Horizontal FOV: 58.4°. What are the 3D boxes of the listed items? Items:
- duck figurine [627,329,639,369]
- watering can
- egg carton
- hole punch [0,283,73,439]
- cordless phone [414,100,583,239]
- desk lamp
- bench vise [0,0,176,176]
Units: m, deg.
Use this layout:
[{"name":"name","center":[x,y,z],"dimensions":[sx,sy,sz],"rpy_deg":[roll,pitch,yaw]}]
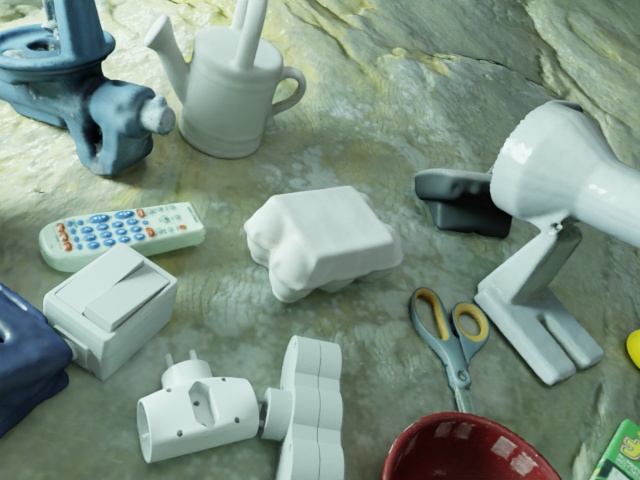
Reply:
[{"name":"duck figurine","center":[0.404,0.112,0.632],"dimensions":[0.105,0.086,0.077],"rpy_deg":[10,43,-16]},{"name":"watering can","center":[-0.099,-0.195,0.630],"dimensions":[0.173,0.194,0.100],"rpy_deg":[-9,51,-32]},{"name":"egg carton","center":[0.005,0.002,0.568],"dimensions":[0.151,0.069,0.107],"rpy_deg":[-12,52,-34]},{"name":"hole punch","center":[-0.228,0.068,0.370],"dimensions":[0.108,0.091,0.101],"rpy_deg":[34,42,11]},{"name":"cordless phone","center":[0.211,-0.098,0.683],"dimensions":[0.148,0.185,0.094],"rpy_deg":[2,46,-24]},{"name":"desk lamp","center":[0.250,-0.001,0.579],"dimensions":[0.118,0.213,0.202],"rpy_deg":[-12,53,-34]},{"name":"bench vise","center":[-0.220,-0.187,0.544],"dimensions":[0.207,0.219,0.121],"rpy_deg":[20,41,-5]}]
